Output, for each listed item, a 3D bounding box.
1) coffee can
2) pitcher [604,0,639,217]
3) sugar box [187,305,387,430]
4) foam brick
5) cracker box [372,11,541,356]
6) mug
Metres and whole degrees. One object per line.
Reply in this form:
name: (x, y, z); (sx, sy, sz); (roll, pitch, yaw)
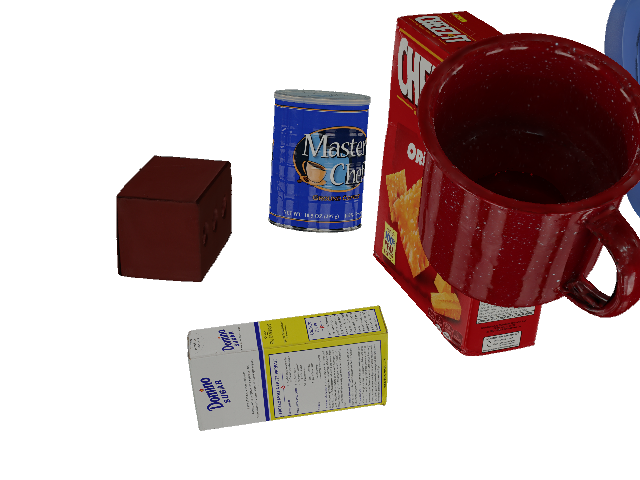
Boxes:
coffee can: (-0.002, -0.087, 1.145); (0.103, 0.140, 0.103); (3, 12, -1)
pitcher: (0.239, -0.056, 0.597); (0.149, 0.243, 0.145); (-5, 22, 14)
sugar box: (-0.028, 0.115, 0.963); (0.176, 0.093, 0.048); (-5, 36, -4)
foam brick: (-0.088, -0.015, 0.654); (0.051, 0.053, 0.078); (6, 25, 8)
cracker box: (0.108, -0.045, 0.808); (0.072, 0.214, 0.164); (-9, 32, -21)
mug: (0.091, -0.017, 0.441); (0.093, 0.117, 0.081); (-29, -30, -19)
